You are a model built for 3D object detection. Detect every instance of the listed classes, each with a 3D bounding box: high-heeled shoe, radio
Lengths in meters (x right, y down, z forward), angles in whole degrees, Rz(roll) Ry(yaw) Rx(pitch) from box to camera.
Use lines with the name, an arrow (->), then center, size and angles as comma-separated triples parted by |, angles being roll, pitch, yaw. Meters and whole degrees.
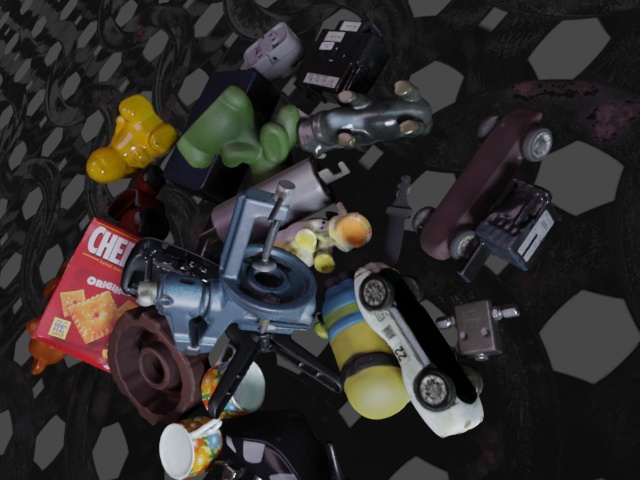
high-heeled shoe -> -0.031, 0.288, 0.636 | 0.249, 0.086, 0.145 | -10, 94, 51
radio -> -0.174, -0.181, 0.939 | 0.131, 0.073, 0.229 | 15, 77, 41

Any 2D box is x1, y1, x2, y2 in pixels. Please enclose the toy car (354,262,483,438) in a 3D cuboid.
toy car -> 0.101, 0.108, 0.571 | 0.056, 0.073, 0.202 | -47, 59, 29

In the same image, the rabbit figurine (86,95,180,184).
rabbit figurine -> -0.377, -0.173, 1.028 | 0.173, 0.121, 0.162 | -50, 17, -25

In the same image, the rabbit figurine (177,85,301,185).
rabbit figurine -> -0.096, -0.147, 0.808 | 0.159, 0.170, 0.121 | -31, 23, 39

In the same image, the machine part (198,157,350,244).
machine part -> -0.067, -0.050, 0.777 | 0.243, 0.079, 0.079 | -26, 55, 13

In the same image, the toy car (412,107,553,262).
toy car -> 0.190, -0.063, 0.628 | 0.202, 0.053, 0.089 | -55, 31, 3

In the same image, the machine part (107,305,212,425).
machine part -> -0.228, 0.177, 0.771 | 0.180, 0.056, 0.179 | 9, 108, 30

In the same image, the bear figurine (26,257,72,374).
bear figurine -> -0.478, 0.141, 0.980 | 0.196, 0.131, 0.120 | -33, 23, 15

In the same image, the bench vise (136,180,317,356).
bench vise -> -0.094, 0.030, 0.628 | 0.129, 0.224, 0.240 | -89, 17, -55

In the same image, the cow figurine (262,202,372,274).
cow figurine -> 0.000, -0.001, 0.726 | 0.167, 0.068, 0.098 | -20, 17, 26

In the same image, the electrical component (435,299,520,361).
electrical component -> 0.172, 0.099, 0.585 | 0.094, 0.021, 0.063 | -18, 60, 31

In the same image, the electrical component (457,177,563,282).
electrical component -> 0.201, 0.000, 0.576 | 0.048, 0.074, 0.119 | 35, 87, 41

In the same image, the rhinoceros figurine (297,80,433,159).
rhinoceros figurine -> 0.057, -0.161, 0.738 | 0.190, 0.112, 0.073 | -8, 92, 19

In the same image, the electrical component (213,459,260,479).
electrical component -> -0.117, 0.328, 0.680 | 0.078, 0.045, 0.102 | 18, 83, 11

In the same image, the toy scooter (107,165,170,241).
toy scooter -> -0.343, -0.043, 0.996 | 0.135, 0.075, 0.184 | -27, 52, 23

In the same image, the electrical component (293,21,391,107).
electrical component -> 0.039, -0.275, 0.835 | 0.115, 0.058, 0.134 | 27, 86, 39

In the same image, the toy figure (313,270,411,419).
toy figure -> 0.046, 0.119, 0.624 | 0.082, 0.089, 0.180 | -45, 52, 33

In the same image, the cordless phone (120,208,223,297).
cordless phone -> -0.207, 0.016, 0.826 | 0.089, 0.146, 0.184 | -30, 39, 63

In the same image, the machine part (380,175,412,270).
machine part -> 0.092, -0.006, 0.667 | 0.039, 0.084, 0.138 | 12, 84, 0
